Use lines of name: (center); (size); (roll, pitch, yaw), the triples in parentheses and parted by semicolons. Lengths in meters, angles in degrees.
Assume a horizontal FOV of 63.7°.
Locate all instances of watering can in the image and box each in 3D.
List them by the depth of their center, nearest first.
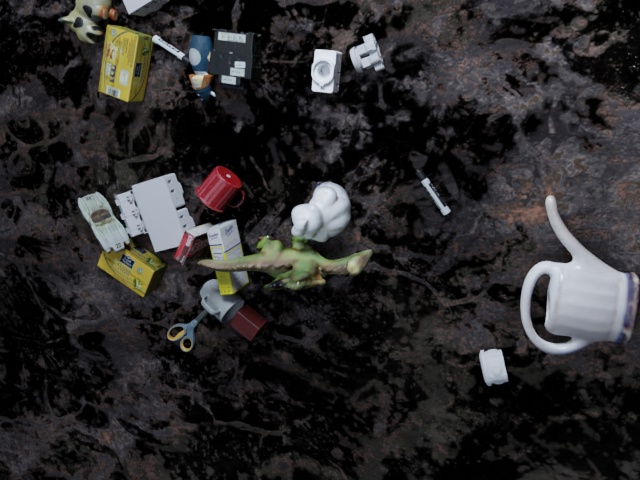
watering can: (0.542, 0.087, 1.064); (0.224, 0.343, 0.105); (7, 16, 16)

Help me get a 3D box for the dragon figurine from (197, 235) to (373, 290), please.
dragon figurine: (-0.085, 0.062, 1.172); (0.411, 0.121, 0.244); (-8, 9, -6)

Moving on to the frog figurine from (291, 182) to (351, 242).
frog figurine: (0.004, -0.059, 1.180); (0.123, 0.135, 0.161); (22, 21, 10)
